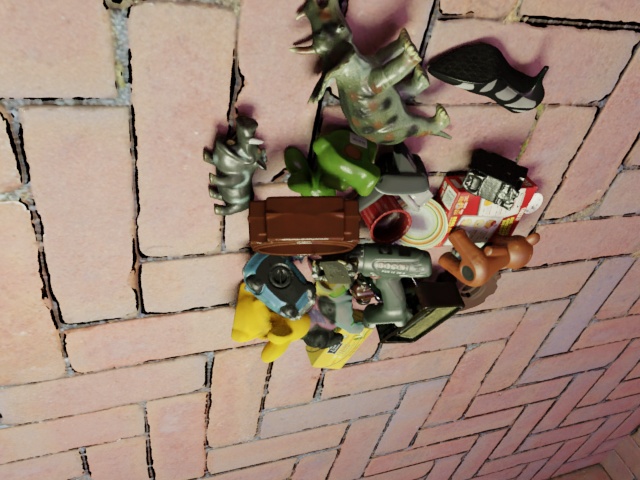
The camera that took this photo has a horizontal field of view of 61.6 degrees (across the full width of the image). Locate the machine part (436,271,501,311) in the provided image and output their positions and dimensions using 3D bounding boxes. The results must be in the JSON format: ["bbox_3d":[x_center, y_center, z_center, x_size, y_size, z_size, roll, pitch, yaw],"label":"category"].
[{"bbox_3d":[0.394,0.119,1.432,0.179,0.056,0.179,-12,136,-12],"label":"machine part"}]

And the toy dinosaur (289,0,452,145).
[{"bbox_3d":[0.101,-0.238,0.925,0.192,0.131,0.404,-24,142,17],"label":"toy dinosaur"}]

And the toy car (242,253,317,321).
[{"bbox_3d":[-0.088,0.093,1.122,0.109,0.161,0.103,-48,-176,-23],"label":"toy car"}]

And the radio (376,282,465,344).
[{"bbox_3d":[0.247,0.190,1.379,0.131,0.073,0.229,4,144,-31],"label":"radio"}]

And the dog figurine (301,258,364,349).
[{"bbox_3d":[0.005,0.142,1.247,0.192,0.109,0.219,-26,132,5],"label":"dog figurine"}]

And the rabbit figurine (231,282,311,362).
[{"bbox_3d":[-0.103,0.178,1.176,0.173,0.162,0.121,11,120,-11],"label":"rabbit figurine"}]

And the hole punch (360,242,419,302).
[{"bbox_3d":[0.162,0.069,1.246,0.116,0.092,0.142,-23,111,26],"label":"hole punch"}]

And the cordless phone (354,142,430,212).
[{"bbox_3d":[0.117,-0.097,1.041,0.184,0.147,0.088,-40,108,21],"label":"cordless phone"}]

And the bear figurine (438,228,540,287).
[{"bbox_3d":[0.389,0.024,1.217,0.196,0.132,0.120,-25,147,-26],"label":"bear figurine"}]

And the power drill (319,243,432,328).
[{"bbox_3d":[0.122,0.091,1.155,0.232,0.086,0.207,-3,121,6],"label":"power drill"}]

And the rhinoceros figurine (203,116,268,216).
[{"bbox_3d":[-0.145,-0.125,0.945,0.112,0.073,0.190,-5,133,-18],"label":"rhinoceros figurine"}]

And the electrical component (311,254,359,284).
[{"bbox_3d":[0.029,0.059,1.077,0.102,0.045,0.078,2,126,18],"label":"electrical component"}]

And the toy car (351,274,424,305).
[{"bbox_3d":[0.175,0.109,1.328,0.202,0.053,0.089,-11,132,-13],"label":"toy car"}]

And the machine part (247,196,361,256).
[{"bbox_3d":[-0.030,-0.021,0.998,0.202,0.087,0.201,1,172,-4],"label":"machine part"}]

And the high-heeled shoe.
[{"bbox_3d":[0.312,-0.291,1.018,0.249,0.086,0.145,3,163,-4],"label":"high-heeled shoe"}]

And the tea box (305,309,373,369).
[{"bbox_3d":[0.048,0.257,1.400,0.098,0.068,0.169,12,126,-33],"label":"tea box"}]

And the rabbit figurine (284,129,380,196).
[{"bbox_3d":[0.011,-0.113,1.002,0.159,0.121,0.170,10,142,-27],"label":"rabbit figurine"}]

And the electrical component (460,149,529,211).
[{"bbox_3d":[0.367,-0.133,1.124,0.115,0.134,0.058,27,131,10],"label":"electrical component"}]

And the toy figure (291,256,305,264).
[{"bbox_3d":[-0.001,-0.002,1.138,0.154,0.058,0.064,-25,111,6],"label":"toy figure"}]

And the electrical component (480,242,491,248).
[{"bbox_3d":[0.429,0.017,1.307,0.063,0.021,0.094,-11,-170,42],"label":"electrical component"}]
